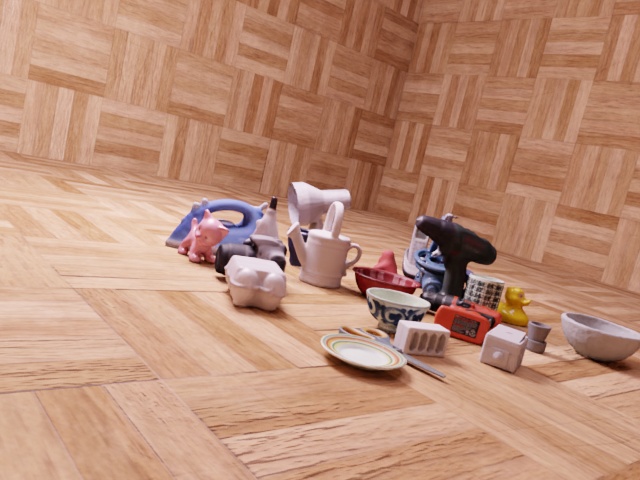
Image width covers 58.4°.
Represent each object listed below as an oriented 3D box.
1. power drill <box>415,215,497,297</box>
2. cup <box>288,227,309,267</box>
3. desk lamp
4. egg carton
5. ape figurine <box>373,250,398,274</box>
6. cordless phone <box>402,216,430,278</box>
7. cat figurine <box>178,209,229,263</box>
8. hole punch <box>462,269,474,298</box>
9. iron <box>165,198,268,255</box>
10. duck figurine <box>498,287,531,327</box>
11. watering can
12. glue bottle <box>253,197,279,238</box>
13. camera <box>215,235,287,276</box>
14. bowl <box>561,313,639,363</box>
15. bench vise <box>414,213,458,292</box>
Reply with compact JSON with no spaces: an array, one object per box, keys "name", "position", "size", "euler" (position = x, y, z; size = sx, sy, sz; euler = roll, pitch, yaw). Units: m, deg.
[{"name":"power drill","position":[0.308,0.059,1.371],"size":[0.230,0.208,0.075],"euler":[10,8,-22]},{"name":"cup","position":[-0.054,0.018,1.483],"size":[0.092,0.095,0.117],"euler":[7,10,-35]},{"name":"desk lamp","position":[-0.004,-0.048,1.597],"size":[0.204,0.213,0.117],"euler":[10,8,-20]},{"name":"egg carton","position":[-0.119,0.077,1.051],"size":[0.107,0.069,0.150],"euler":[11,8,-18]},{"name":"ape figurine","position":[0.173,0.070,1.498],"size":[0.078,0.092,0.076],"euler":[9,9,-29]},{"name":"cordless phone","position":[0.327,0.030,1.695],"size":[0.147,0.185,0.094],"euler":[13,8,-1]},{"name":"cat figurine","position":[-0.258,-0.012,1.276],"size":[0.067,0.118,0.127],"euler":[6,10,-39]},{"name":"hole punch","position":[0.407,0.128,1.479],"size":[0.101,0.091,0.108],"euler":[11,8,-12]},{"name":"iron","position":[-0.243,-0.040,1.412],"size":[0.259,0.141,0.118],"euler":[8,9,-35]},{"name":"duck figurine","position":[0.462,0.155,1.395],"size":[0.104,0.086,0.078],"euler":[16,8,23]},{"name":"watering can","position":[0.013,0.005,1.319],"size":[0.173,0.194,0.100],"euler":[8,9,-33]},{"name":"glue bottle","position":[-0.123,-0.015,1.315],"size":[0.078,0.173,0.037],"euler":[17,9,27]},{"name":"camera","position":[-0.147,0.034,1.194],"size":[0.137,0.101,0.143],"euler":[10,8,-22]},{"name":"bowl","position":[0.594,0.215,1.223],"size":[0.167,0.075,0.167],"euler":[13,8,-2]},{"name":"bench vise","position":[0.299,0.030,1.517],"size":[0.122,0.220,0.207],"euler":[11,8,-14]}]
